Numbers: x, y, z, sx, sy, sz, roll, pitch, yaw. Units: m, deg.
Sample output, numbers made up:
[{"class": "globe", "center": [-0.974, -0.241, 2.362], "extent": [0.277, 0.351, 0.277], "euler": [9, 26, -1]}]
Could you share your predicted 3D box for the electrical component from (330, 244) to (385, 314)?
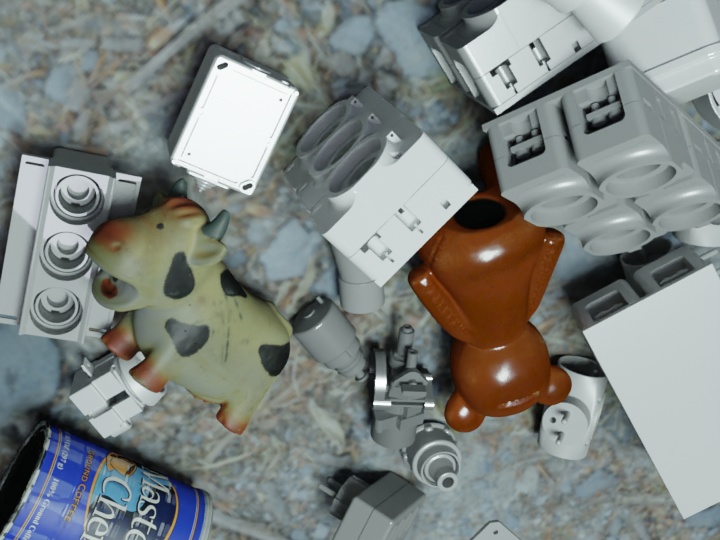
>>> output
[{"class": "electrical component", "center": [0.000, 0.000, 0.819], "extent": [0.044, 0.044, 0.065], "euler": [-9, 117, -10]}]

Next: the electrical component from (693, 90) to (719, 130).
[{"class": "electrical component", "center": [0.308, -0.151, 0.833], "extent": [0.099, 0.064, 0.099], "euler": [0, 106, 1]}]

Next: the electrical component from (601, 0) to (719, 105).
[{"class": "electrical component", "center": [0.225, -0.152, 0.760], "extent": [0.078, 0.113, 0.057], "euler": [-20, 86, 30]}]

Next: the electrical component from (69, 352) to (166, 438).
[{"class": "electrical component", "center": [-0.180, 0.088, 0.808], "extent": [0.055, 0.048, 0.066], "euler": [-30, 115, 8]}]

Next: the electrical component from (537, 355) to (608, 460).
[{"class": "electrical component", "center": [0.173, 0.120, 0.887], "extent": [0.044, 0.079, 0.077], "euler": [16, 109, 16]}]

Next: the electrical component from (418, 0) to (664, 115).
[{"class": "electrical component", "center": [0.140, -0.195, 0.740], "extent": [0.186, 0.105, 0.060], "euler": [-35, 114, 1]}]

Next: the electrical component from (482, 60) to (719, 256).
[{"class": "electrical component", "center": [0.181, -0.067, 0.751], "extent": [0.105, 0.060, 0.186], "euler": [-22, 157, 30]}]

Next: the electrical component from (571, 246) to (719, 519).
[{"class": "electrical component", "center": [0.255, 0.087, 0.845], "extent": [0.105, 0.060, 0.186], "euler": [-29, 108, 7]}]

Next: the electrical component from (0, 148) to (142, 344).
[{"class": "electrical component", "center": [-0.204, -0.019, 0.751], "extent": [0.079, 0.063, 0.121], "euler": [10, 108, -17]}]

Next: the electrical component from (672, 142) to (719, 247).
[{"class": "electrical component", "center": [0.260, -0.061, 0.854], "extent": [0.079, 0.044, 0.077], "euler": [-1, 111, -13]}]

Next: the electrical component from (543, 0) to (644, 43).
[{"class": "electrical component", "center": [0.142, -0.174, 0.665], "extent": [0.055, 0.045, 0.045], "euler": [31, 101, -21]}]

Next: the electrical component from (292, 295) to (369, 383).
[{"class": "electrical component", "center": [-0.020, 0.057, 0.836], "extent": [0.040, 0.040, 0.078], "euler": [-37, 115, 3]}]

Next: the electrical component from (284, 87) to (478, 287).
[{"class": "electrical component", "center": [0.006, -0.065, 0.735], "extent": [0.089, 0.150, 0.062], "euler": [-45, 114, 5]}]

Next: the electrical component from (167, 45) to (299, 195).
[{"class": "electrical component", "center": [-0.093, -0.100, 0.747], "extent": [0.062, 0.061, 0.096], "euler": [22, 104, -20]}]

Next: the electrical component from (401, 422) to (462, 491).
[{"class": "electrical component", "center": [0.063, 0.158, 0.882], "extent": [0.048, 0.062, 0.048], "euler": [-5, 111, -12]}]

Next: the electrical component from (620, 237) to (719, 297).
[{"class": "electrical component", "center": [0.261, 0.009, 0.882], "extent": [0.079, 0.043, 0.077], "euler": [-26, 114, -3]}]

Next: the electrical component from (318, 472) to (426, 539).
[{"class": "electrical component", "center": [0.001, 0.193, 0.880], "extent": [0.076, 0.083, 0.047], "euler": [30, 104, 17]}]
